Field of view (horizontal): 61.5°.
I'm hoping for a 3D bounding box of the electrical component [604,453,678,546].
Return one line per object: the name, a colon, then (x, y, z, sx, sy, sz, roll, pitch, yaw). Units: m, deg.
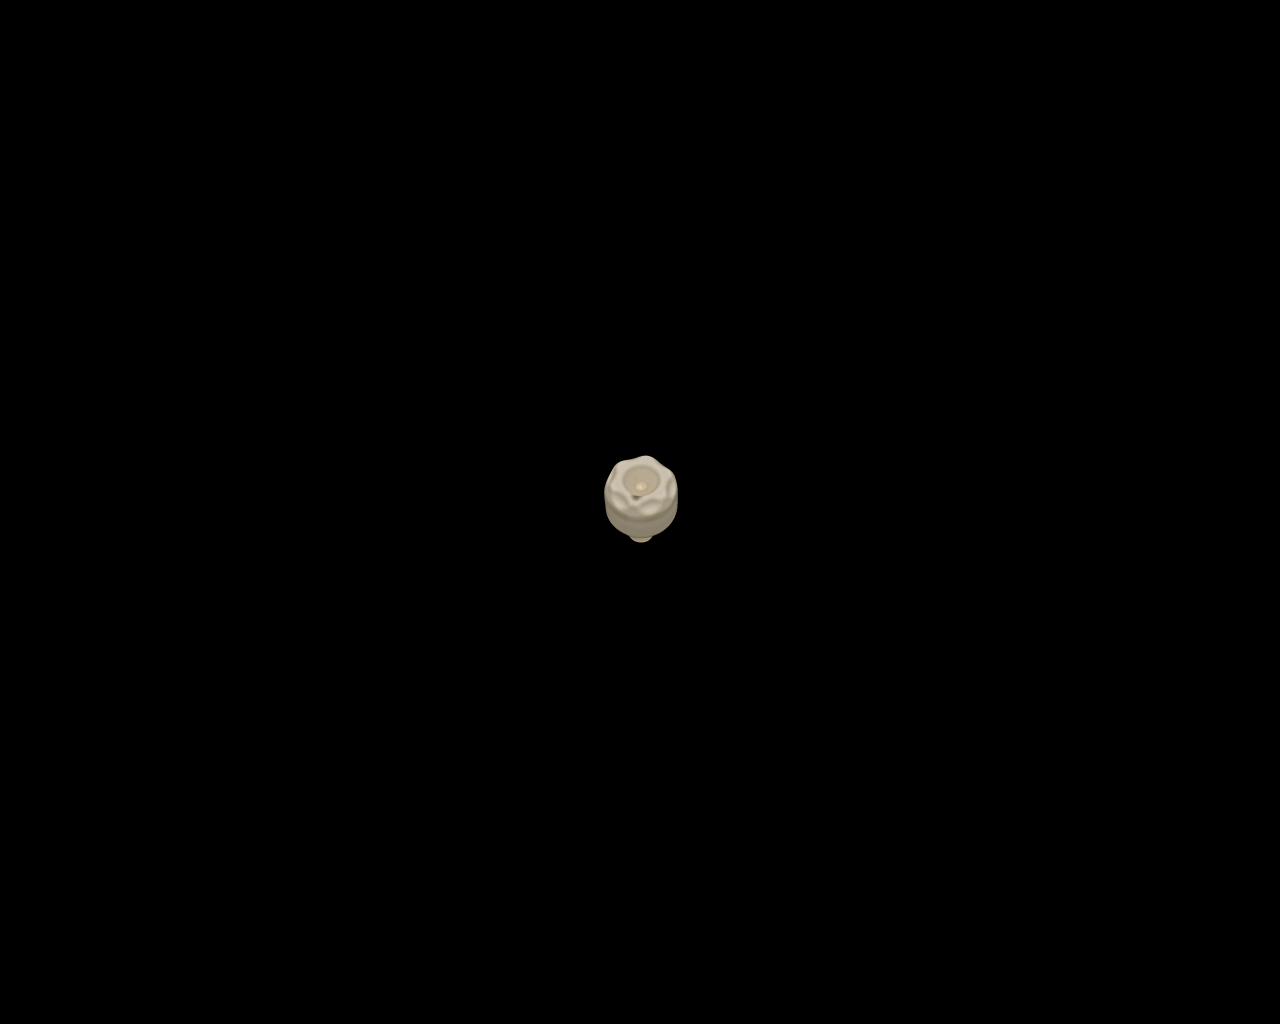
electrical component: (0.001, -0.003, 0.650, 0.043, 0.043, 0.062, 0, -34, 0)
